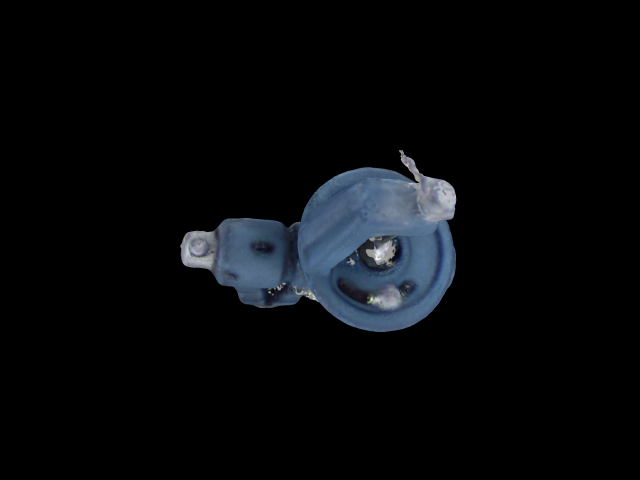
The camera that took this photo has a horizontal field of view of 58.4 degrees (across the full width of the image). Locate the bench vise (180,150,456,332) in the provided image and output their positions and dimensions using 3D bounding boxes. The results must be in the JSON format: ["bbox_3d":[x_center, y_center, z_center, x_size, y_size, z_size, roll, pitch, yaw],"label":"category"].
[{"bbox_3d":[0.007,0.013,0.397,0.207,0.220,0.121,-18,77,-4],"label":"bench vise"}]
